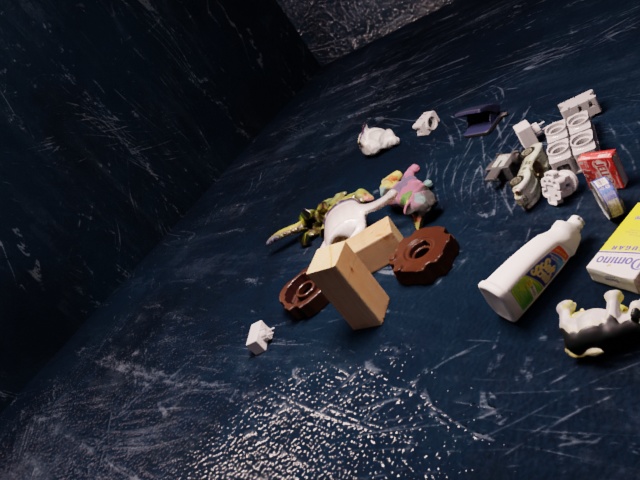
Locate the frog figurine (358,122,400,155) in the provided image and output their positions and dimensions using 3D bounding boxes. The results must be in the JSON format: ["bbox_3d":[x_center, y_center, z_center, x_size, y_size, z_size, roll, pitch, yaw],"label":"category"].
[{"bbox_3d":[0.238,-0.388,2.026,0.160,0.120,0.140,13,35,15],"label":"frog figurine"}]

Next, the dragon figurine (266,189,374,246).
[{"bbox_3d":[0.006,-0.093,1.844,0.407,0.121,0.247,-17,15,34],"label":"dragon figurine"}]

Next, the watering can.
[{"bbox_3d":[0.105,-0.059,1.580,0.343,0.103,0.229,-47,22,20],"label":"watering can"}]
